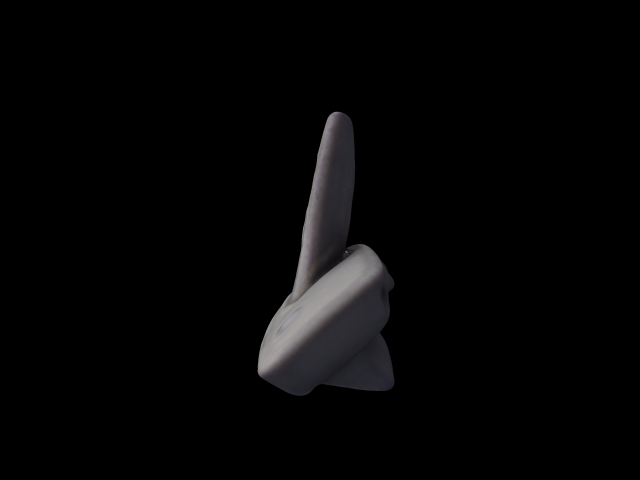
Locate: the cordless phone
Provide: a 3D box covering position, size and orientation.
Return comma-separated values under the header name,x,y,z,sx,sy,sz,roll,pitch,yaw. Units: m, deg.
name,x,y,z,sx,sy,sz,roll,pitch,yaw
cordless phone,0.004,0.001,0.400,0.094,0.185,0.147,-1,7,-4
